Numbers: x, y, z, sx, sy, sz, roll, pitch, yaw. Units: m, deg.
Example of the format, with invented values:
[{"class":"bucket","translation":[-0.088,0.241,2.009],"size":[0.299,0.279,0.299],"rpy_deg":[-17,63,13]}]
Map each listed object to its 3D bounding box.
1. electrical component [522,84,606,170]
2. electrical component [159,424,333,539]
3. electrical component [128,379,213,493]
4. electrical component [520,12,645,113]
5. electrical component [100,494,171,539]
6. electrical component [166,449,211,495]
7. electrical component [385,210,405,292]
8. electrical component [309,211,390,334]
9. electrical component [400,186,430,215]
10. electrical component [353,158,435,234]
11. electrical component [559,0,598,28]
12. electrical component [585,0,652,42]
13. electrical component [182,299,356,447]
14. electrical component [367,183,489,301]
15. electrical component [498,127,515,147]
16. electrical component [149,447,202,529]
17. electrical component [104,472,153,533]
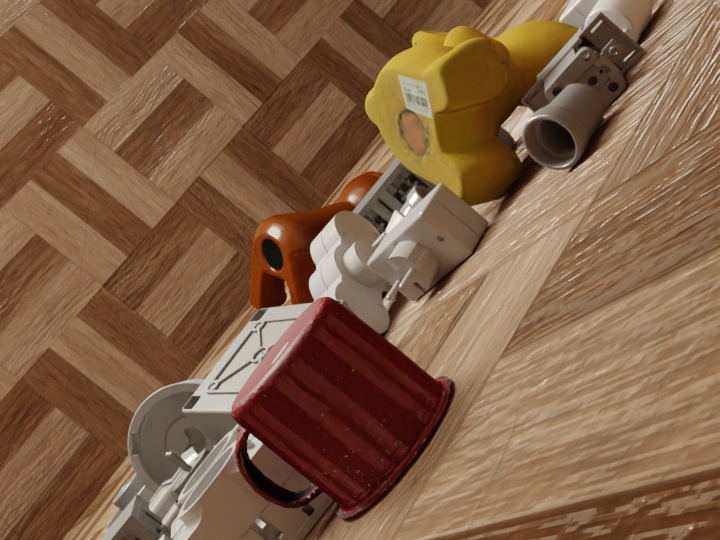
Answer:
[{"class":"electrical component","translation":[0.130,-0.092,0.680],"size":[0.046,0.040,0.040],"rpy_deg":[-47,3,-37]},{"class":"electrical component","translation":[-0.098,0.177,0.640],"size":[0.186,0.060,0.105],"rpy_deg":[-51,6,-7]},{"class":"electrical component","translation":[-0.146,0.149,0.960],"size":[0.108,0.108,0.060],"rpy_deg":[-50,0,4]},{"class":"electrical component","translation":[0.152,-0.130,0.734],"size":[0.081,0.042,0.063],"rpy_deg":[-49,8,23]},{"class":"electrical component","translation":[-0.209,0.269,0.881],"size":[0.150,0.062,0.089],"rpy_deg":[-51,6,-6]},{"class":"electrical component","translation":[-0.108,0.154,0.771],"size":[0.047,0.076,0.083],"rpy_deg":[-53,6,-17]},{"class":"electrical component","translation":[0.030,-0.013,0.934],"size":[0.065,0.044,0.044],"rpy_deg":[-55,6,6]},{"class":"electrical component","translation":[0.000,0.000,0.864],"size":[0.073,0.052,0.138],"rpy_deg":[-47,28,33]},{"class":"electrical component","translation":[0.053,-0.047,0.976],"size":[0.046,0.040,0.040],"rpy_deg":[-54,4,22]},{"class":"electrical component","translation":[0.049,-0.073,1.045],"size":[0.150,0.062,0.089],"rpy_deg":[-51,6,1]},{"class":"electrical component","translation":[0.189,-0.203,0.876],"size":[0.077,0.047,0.065],"rpy_deg":[-44,9,50]},{"class":"electrical component","translation":[0.196,-0.192,0.793],"size":[0.078,0.040,0.040],"rpy_deg":[-55,7,-33]},{"class":"electrical component","translation":[-0.056,0.079,0.776],"size":[0.109,0.056,0.108],"rpy_deg":[-8,38,49]},{"class":"electrical component","translation":[0.041,-0.007,0.782],"size":[0.083,0.047,0.075],"rpy_deg":[-43,10,50]},{"class":"electrical component","translation":[0.099,-0.116,0.933],"size":[0.043,0.062,0.043],"rpy_deg":[-50,6,7]},{"class":"electrical component","translation":[-0.133,0.182,0.878],"size":[0.057,0.058,0.078],"rpy_deg":[-54,6,-6]},{"class":"electrical component","translation":[-0.224,0.247,1.133],"size":[0.108,0.060,0.108],"rpy_deg":[-50,6,7]}]
